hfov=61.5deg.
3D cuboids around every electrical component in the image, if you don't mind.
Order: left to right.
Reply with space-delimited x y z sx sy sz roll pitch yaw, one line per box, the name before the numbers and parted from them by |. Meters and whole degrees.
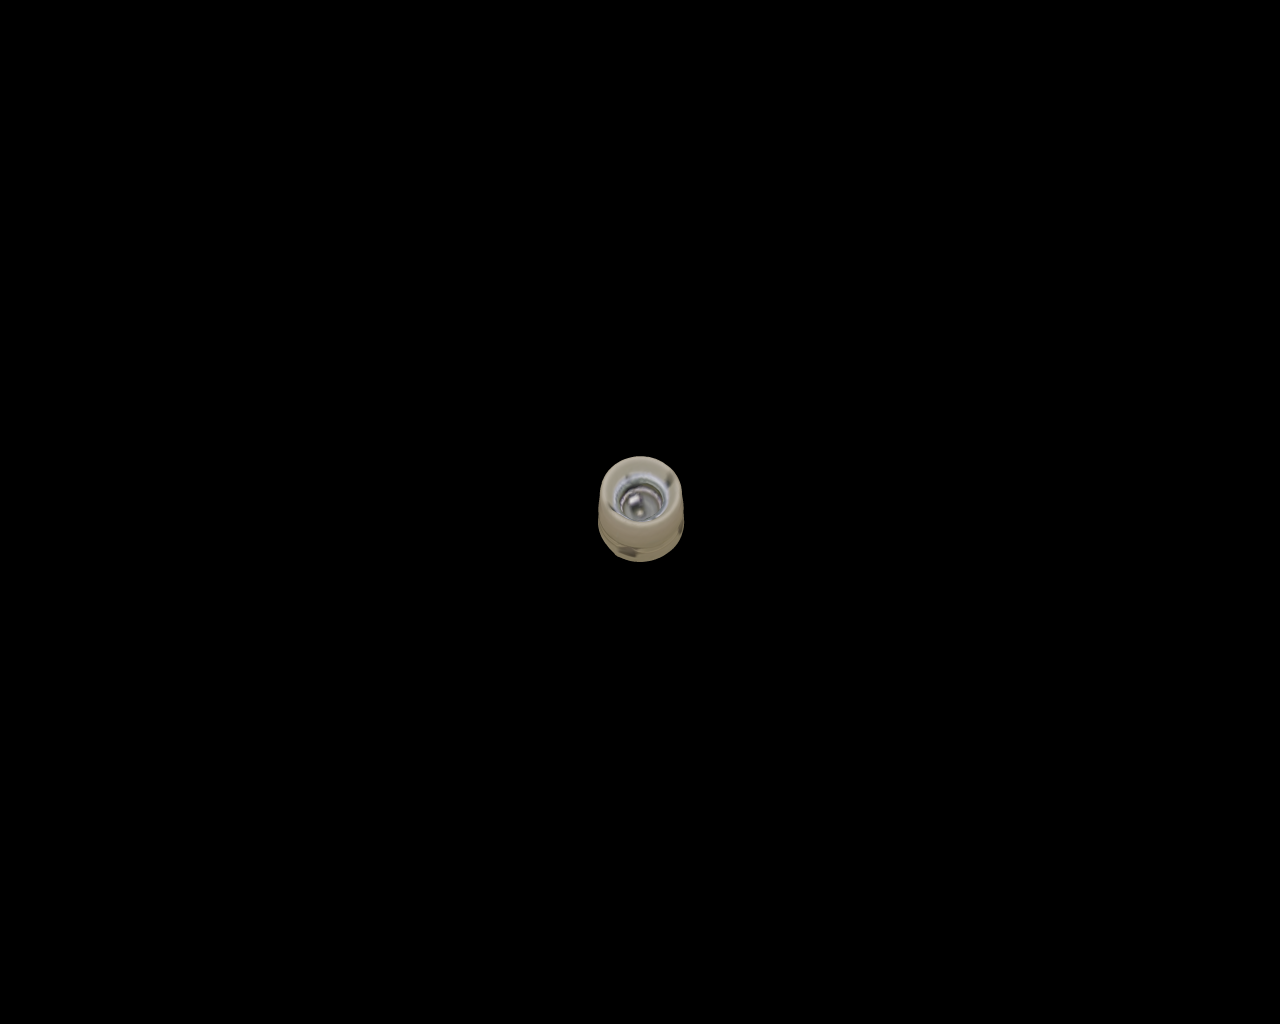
electrical component | 0.001 -0.003 0.650 0.055 0.055 0.047 0 -27 0
